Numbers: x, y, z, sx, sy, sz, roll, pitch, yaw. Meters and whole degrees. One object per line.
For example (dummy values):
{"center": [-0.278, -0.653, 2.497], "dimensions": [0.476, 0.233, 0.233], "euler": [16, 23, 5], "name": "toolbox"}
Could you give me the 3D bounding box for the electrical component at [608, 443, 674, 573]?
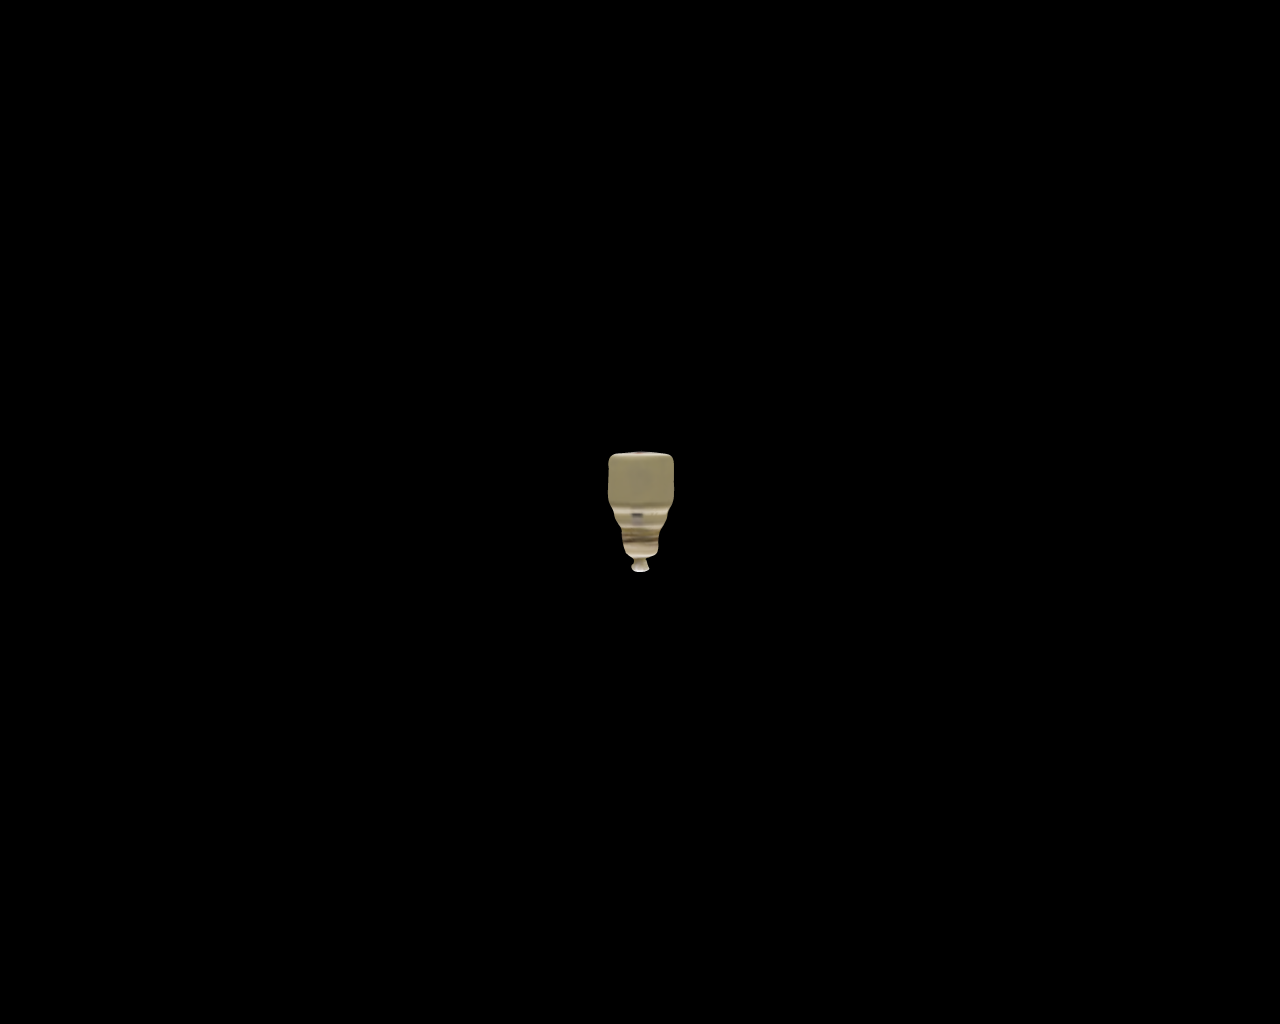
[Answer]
{"center": [0.001, -0.003, 0.650], "dimensions": [0.040, 0.078, 0.040], "euler": [0, 4, 0], "name": "electrical component"}
